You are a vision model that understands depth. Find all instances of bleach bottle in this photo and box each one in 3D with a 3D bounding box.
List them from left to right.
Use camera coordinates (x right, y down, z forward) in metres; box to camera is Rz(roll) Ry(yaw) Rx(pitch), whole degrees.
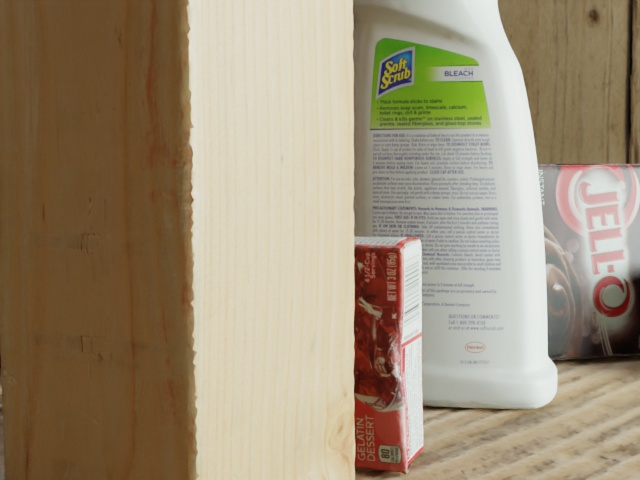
[{"bbox_3d":[0.065,-0.048,0.520,0.103,0.251,0.068,1,6,11],"label":"bleach bottle"}]

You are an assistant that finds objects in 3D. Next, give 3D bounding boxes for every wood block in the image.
[{"bbox_3d":[-0.048,-0.010,0.363,0.090,0.206,0.090,3,6,34],"label":"wood block"}]

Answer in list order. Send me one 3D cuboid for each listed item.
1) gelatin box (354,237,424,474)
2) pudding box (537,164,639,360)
[{"bbox_3d":[0.002,0.043,0.418,0.073,0.089,0.030,2,8,21],"label":"gelatin box"},{"bbox_3d":[0.148,0.012,0.618,0.090,0.113,0.039,-2,3,-15],"label":"pudding box"}]
